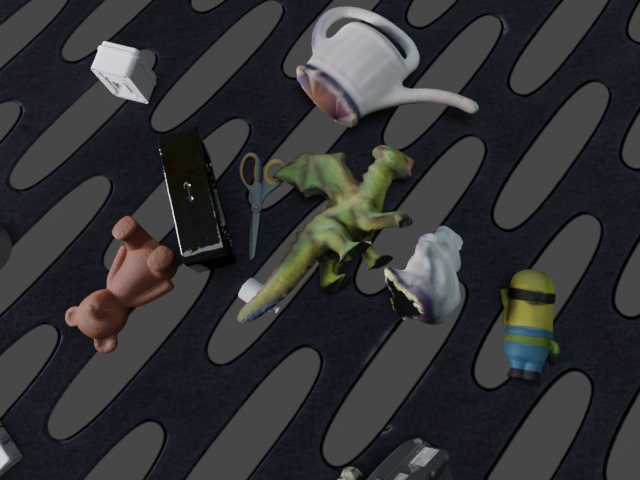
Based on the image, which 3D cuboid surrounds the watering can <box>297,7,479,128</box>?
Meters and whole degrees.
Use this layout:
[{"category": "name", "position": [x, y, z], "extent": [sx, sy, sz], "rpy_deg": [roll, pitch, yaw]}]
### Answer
[{"category": "watering can", "position": [0.106, -0.297, 0.960], "extent": [0.350, 0.102, 0.226], "rpy_deg": [43, 79, 12]}]

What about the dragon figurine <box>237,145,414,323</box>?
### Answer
[{"category": "dragon figurine", "position": [0.003, -0.045, 0.903], "extent": [0.412, 0.119, 0.247], "rpy_deg": [-25, 62, -10]}]

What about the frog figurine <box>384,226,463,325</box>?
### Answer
[{"category": "frog figurine", "position": [0.196, 0.057, 0.854], "extent": [0.161, 0.123, 0.135], "rpy_deg": [-36, 110, -18]}]
